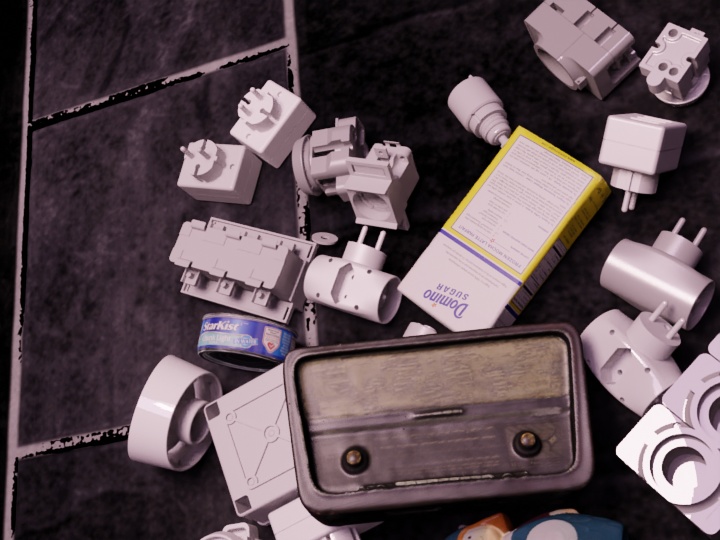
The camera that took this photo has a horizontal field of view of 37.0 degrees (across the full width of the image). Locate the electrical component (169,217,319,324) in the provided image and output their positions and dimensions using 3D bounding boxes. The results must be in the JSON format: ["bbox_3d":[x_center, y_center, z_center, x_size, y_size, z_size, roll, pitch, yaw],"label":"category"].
[{"bbox_3d":[-0.109,-0.005,0.993,0.121,0.063,0.078,14,77,28],"label":"electrical component"}]

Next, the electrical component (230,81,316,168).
[{"bbox_3d":[-0.092,-0.148,1.032,0.047,0.077,0.065,35,87,31],"label":"electrical component"}]

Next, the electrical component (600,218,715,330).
[{"bbox_3d":[0.243,-0.004,0.847,0.077,0.043,0.079,30,85,30],"label":"electrical component"}]

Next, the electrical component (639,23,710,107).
[{"bbox_3d":[0.264,-0.167,0.893,0.048,0.055,0.066,33,86,30],"label":"electrical component"}]

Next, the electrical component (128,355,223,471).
[{"bbox_3d":[-0.167,0.127,0.951,0.064,0.099,0.099,15,77,22],"label":"electrical component"}]

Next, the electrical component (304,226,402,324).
[{"bbox_3d":[0.000,0.000,0.952,0.077,0.043,0.079,17,83,28],"label":"electrical component"}]

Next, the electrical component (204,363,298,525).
[{"bbox_3d":[-0.064,0.145,0.919,0.109,0.056,0.108,-29,61,11],"label":"electrical component"}]

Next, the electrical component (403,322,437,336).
[{"bbox_3d":[0.044,0.077,0.906,0.044,0.044,0.065,22,76,29],"label":"electrical component"}]

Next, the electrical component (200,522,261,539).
[{"bbox_3d":[-0.108,0.250,0.897,0.058,0.057,0.078,-13,66,19],"label":"electrical component"}]

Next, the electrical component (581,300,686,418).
[{"bbox_3d":[0.218,0.059,0.823,0.077,0.043,0.079,51,125,30],"label":"electrical component"}]

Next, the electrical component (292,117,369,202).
[{"bbox_3d":[-0.027,-0.100,0.996,0.057,0.058,0.078,-8,65,19],"label":"electrical component"}]

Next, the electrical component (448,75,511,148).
[{"bbox_3d":[0.111,-0.137,0.959,0.040,0.040,0.078,-37,60,7],"label":"electrical component"}]

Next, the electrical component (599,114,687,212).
[{"bbox_3d":[0.227,-0.085,0.878,0.047,0.066,0.076,18,108,29],"label":"electrical component"}]

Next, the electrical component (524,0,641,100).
[{"bbox_3d":[0.191,-0.196,0.940,0.056,0.050,0.089,-44,60,3],"label":"electrical component"}]

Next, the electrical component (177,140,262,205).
[{"bbox_3d":[-0.144,-0.101,1.038,0.066,0.077,0.047,6,73,26],"label":"electrical component"}]

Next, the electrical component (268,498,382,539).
[{"bbox_3d":[-0.019,0.218,0.876,0.083,0.047,0.075,-30,61,11],"label":"electrical component"}]

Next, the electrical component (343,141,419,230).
[{"bbox_3d":[0.022,-0.076,0.960,0.042,0.081,0.063,11,53,27],"label":"electrical component"}]

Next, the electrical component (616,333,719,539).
[{"bbox_3d":[0.271,0.110,0.779,0.150,0.062,0.089,-48,59,1],"label":"electrical component"}]
